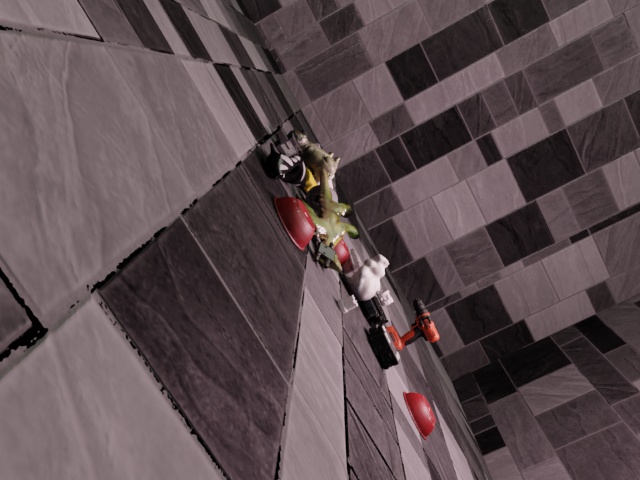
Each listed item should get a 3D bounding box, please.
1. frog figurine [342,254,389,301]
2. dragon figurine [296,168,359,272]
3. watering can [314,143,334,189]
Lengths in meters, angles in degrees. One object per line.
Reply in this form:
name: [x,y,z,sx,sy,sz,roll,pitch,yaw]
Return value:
frog figurine: [0.168,0.129,1.734,0.135,0.159,0.125,55,12,-39]
dragon figurine: [0.005,-0.080,1.598,0.240,0.121,0.418,27,41,-58]
watering can: [-0.008,-0.294,2.222,0.225,0.104,0.346,63,-4,4]
